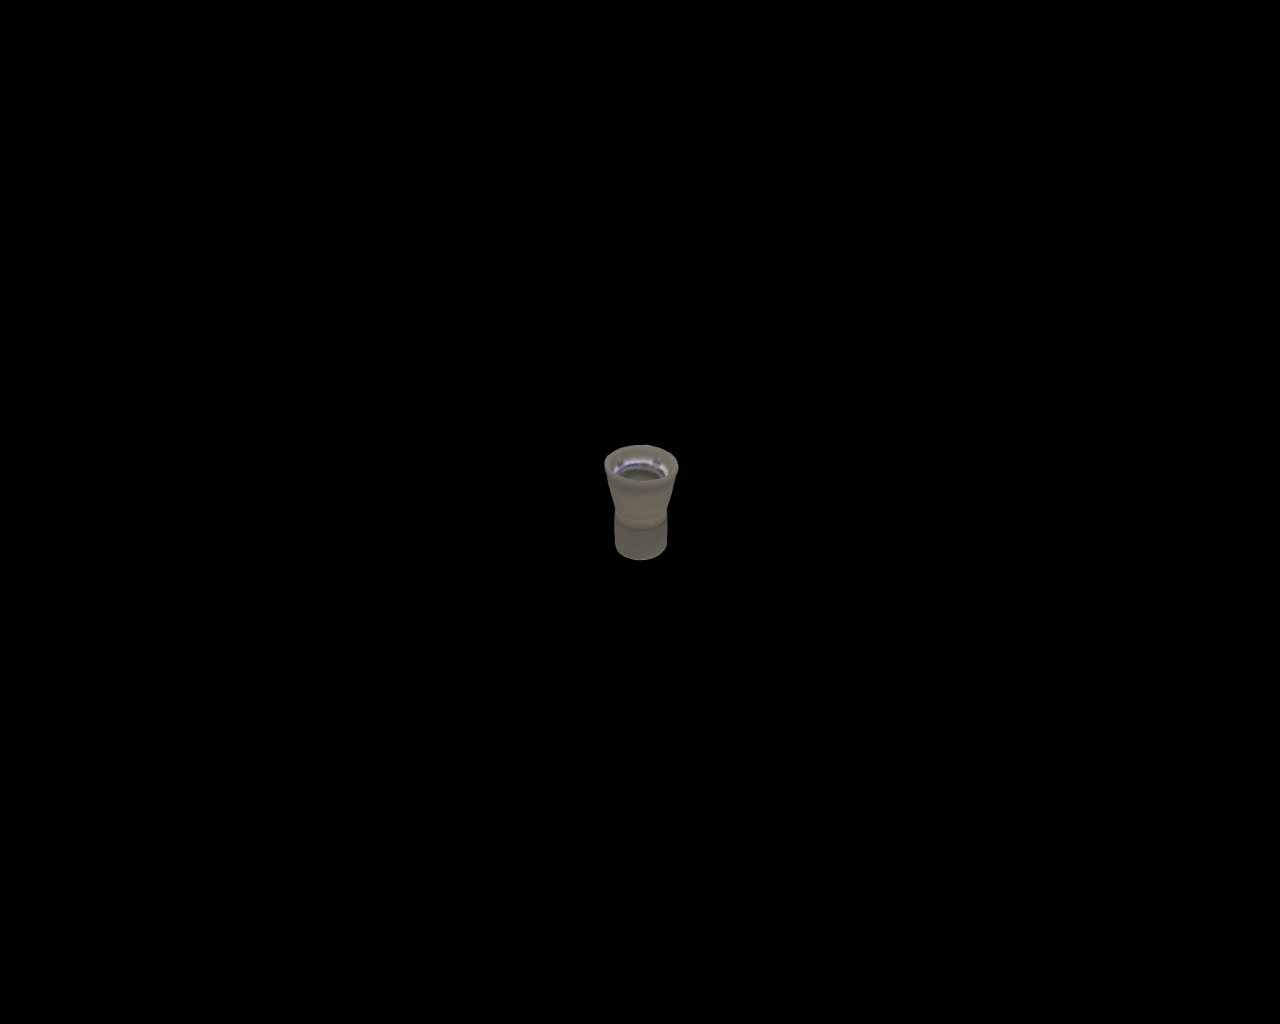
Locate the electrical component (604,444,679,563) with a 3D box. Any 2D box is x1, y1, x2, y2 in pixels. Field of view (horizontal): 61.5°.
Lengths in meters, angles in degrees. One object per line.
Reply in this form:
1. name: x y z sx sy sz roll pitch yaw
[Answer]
1. electrical component: 0.001 -0.003 0.650 0.044 0.065 0.044 0 33 0
